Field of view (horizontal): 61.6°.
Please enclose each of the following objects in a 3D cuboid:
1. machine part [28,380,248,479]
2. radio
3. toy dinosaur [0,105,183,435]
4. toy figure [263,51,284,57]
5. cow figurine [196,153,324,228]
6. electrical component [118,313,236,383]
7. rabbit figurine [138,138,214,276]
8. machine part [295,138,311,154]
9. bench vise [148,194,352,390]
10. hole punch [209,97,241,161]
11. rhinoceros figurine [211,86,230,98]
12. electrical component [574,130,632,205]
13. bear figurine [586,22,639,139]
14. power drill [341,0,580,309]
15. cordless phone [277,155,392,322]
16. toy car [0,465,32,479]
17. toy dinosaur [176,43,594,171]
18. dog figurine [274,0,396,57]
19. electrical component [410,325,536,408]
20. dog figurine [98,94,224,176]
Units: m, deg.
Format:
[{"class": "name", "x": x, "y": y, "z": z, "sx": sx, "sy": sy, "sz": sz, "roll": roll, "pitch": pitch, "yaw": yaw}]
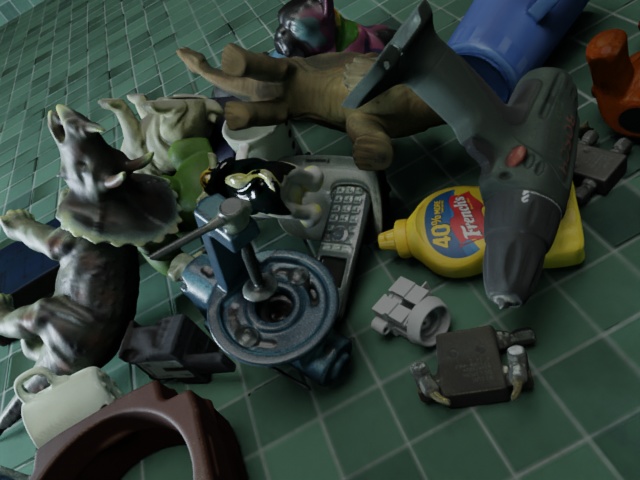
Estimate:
[{"class": "machine part", "x": -0.160, "y": 0.241, "z": 0.453, "sx": 0.201, "sy": 0.087, "sz": 0.201, "roll": -30, "pitch": 43, "yaw": -1}, {"class": "radio", "x": -0.387, "y": 0.038, "z": 0.779, "sx": 0.230, "sy": 0.073, "sz": 0.131, "roll": -30, "pitch": 42, "yaw": -2}, {"class": "toy dinosaur", "x": -0.267, "y": 0.062, "z": 0.607, "sx": 0.192, "sy": 0.131, "sz": 0.404, "roll": 14, "pitch": 97, "yaw": 26}, {"class": "toy figure", "x": -0.009, "y": -0.292, "z": 0.871, "sx": 0.180, "sy": 0.082, "sz": 0.089, "roll": -11, "pitch": 57, "yaw": 14}, {"class": "cow figurine", "x": -0.084, "y": -0.057, "z": 0.582, "sx": 0.168, "sy": 0.098, "sz": 0.068, "roll": 9, "pitch": 90, "yaw": 39}, {"class": "electrical component", "x": -0.144, "y": 0.116, "z": 0.568, "sx": 0.119, "sy": 0.074, "sz": 0.048, "roll": -13, "pitch": 46, "yaw": 24}, {"class": "rabbit figurine", "x": -0.199, "y": -0.028, "z": 0.707, "sx": 0.170, "sy": 0.121, "sz": 0.159, "roll": -18, "pitch": 64, "yaw": -4}, {"class": "machine part", "x": -0.051, "y": -0.114, "z": 0.759, "sx": 0.084, "sy": 0.039, "sz": 0.139, "roll": -26, "pitch": 44, "yaw": 12}, {"class": "bench vise", "x": -0.070, "y": 0.035, "z": 0.497, "sx": 0.129, "sy": 0.240, "sz": 0.224, "roll": -38, "pitch": 58, "yaw": -20}, {"class": "hole punch", "x": -0.149, "y": -0.152, "z": 0.814, "sx": 0.142, "sy": 0.092, "sz": 0.116, "roll": 6, "pitch": 58, "yaw": 29}, {"class": "rhinoceros figurine", "x": -0.090, "y": -0.234, "z": 0.839, "sx": 0.191, "sy": 0.112, "sz": 0.073, "roll": 6, "pitch": 51, "yaw": 43}, {"class": "electrical component", "x": 0.274, "y": -0.075, "z": 0.553, "sx": 0.094, "sy": 0.021, "sz": 0.063, "roll": -46, "pitch": 45, "yaw": -15}, {"class": "bear figurine", "x": 0.363, "y": -0.201, "z": 0.548, "sx": 0.120, "sy": 0.131, "sz": 0.196, "roll": 22, "pitch": 70, "yaw": 36}, {"class": "power drill", "x": 0.124, "y": -0.086, "z": 0.446, "sx": 0.207, "sy": 0.086, "sz": 0.232, "roll": 33, "pitch": 64, "yaw": -3}, {"class": "cordless phone", "x": -0.002, "y": -0.002, "z": 0.606, "sx": 0.147, "sy": 0.088, "sz": 0.184, "roll": 6, "pitch": 71, "yaw": 32}, {"class": "toy car", "x": -0.318, "y": 0.290, "z": 0.486, "sx": 0.103, "sy": 0.109, "sz": 0.162, "roll": -45, "pitch": 33, "yaw": 9}, {"class": "toy dinosaur", "x": 0.061, "y": -0.158, "z": 0.593, "sx": 0.472, "sy": 0.105, "sz": 0.198, "roll": 17, "pitch": 29, "yaw": 12}, {"class": "dog figurine", "x": 0.036, "y": -0.273, "z": 0.727, "sx": 0.191, "sy": 0.219, "sz": 0.109, "roll": -39, "pitch": 47, "yaw": -8}, {"class": "electrical component", "x": 0.129, "y": 0.106, "z": 0.448, "sx": 0.102, "sy": 0.045, "sz": 0.078, "roll": -9, "pitch": 48, "yaw": 22}, {"class": "dog figurine", "x": -0.218, "y": -0.109, "z": 0.772, "sx": 0.173, "sy": 0.190, "sz": 0.121, "roll": 6, "pitch": 21, "yaw": 22}]
